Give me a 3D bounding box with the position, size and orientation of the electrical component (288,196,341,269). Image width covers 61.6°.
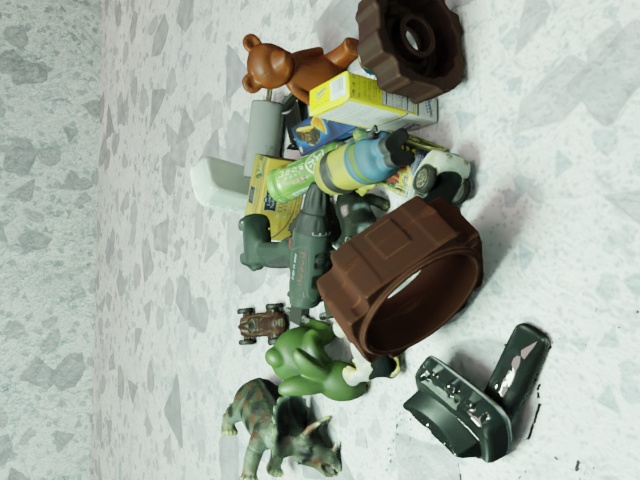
[{"bbox_3d":[-0.002,-0.003,1.013,0.115,0.058,0.134,-55,45,40],"label":"electrical component"}]

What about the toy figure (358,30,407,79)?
[{"bbox_3d":[0.096,-0.314,0.869,0.064,0.058,0.154,-49,3,-16],"label":"toy figure"}]

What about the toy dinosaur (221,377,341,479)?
[{"bbox_3d":[-0.115,0.355,1.100,0.405,0.131,0.192,25,95,58],"label":"toy dinosaur"}]

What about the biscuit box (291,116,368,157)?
[{"bbox_3d":[0.031,-0.210,0.968,0.203,0.059,0.062,-16,94,54],"label":"biscuit box"}]

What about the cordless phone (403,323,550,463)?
[{"bbox_3d":[0.204,0.176,0.701,0.147,0.088,0.184,35,104,51],"label":"cordless phone"}]

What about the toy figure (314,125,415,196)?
[{"bbox_3d":[0.059,-0.118,0.810,0.180,0.089,0.082,-10,76,61],"label":"toy figure"}]

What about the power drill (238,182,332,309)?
[{"bbox_3d":[-0.058,-0.002,0.974,0.208,0.086,0.231,10,105,40],"label":"power drill"}]

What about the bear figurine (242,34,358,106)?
[{"bbox_3d":[-0.035,-0.311,0.968,0.132,0.196,0.120,-6,79,54],"label":"bear figurine"}]

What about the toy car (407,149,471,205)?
[{"bbox_3d":[0.150,-0.034,0.779,0.056,0.073,0.201,-110,38,-57],"label":"toy car"}]

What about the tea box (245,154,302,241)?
[{"bbox_3d":[-0.094,-0.087,1.118,0.068,0.098,0.169,29,112,53],"label":"tea box"}]

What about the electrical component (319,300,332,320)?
[{"bbox_3d":[0.019,0.103,0.982,0.102,0.045,0.078,-22,68,52],"label":"electrical component"}]

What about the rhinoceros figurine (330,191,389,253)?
[{"bbox_3d":[0.069,0.004,0.865,0.073,0.112,0.190,-39,49,44],"label":"rhinoceros figurine"}]

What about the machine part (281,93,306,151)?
[{"bbox_3d":[-0.049,-0.255,1.120,0.084,0.039,0.139,-23,67,46],"label":"machine part"}]

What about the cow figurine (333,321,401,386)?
[{"bbox_3d":[0.077,0.145,0.877,0.098,0.068,0.167,-26,69,45],"label":"cow figurine"}]

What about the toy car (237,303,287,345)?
[{"bbox_3d":[-0.138,0.189,1.197,0.202,0.053,0.089,-15,78,52],"label":"toy car"}]

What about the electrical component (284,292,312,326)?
[{"bbox_3d":[-0.041,0.138,1.085,0.094,0.021,0.063,18,101,55],"label":"electrical component"}]

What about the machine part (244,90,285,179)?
[{"bbox_3d":[-0.123,-0.218,1.187,0.079,0.079,0.243,13,97,55],"label":"machine part"}]

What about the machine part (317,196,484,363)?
[{"bbox_3d":[0.110,0.057,0.695,0.087,0.201,0.201,52,173,35],"label":"machine part"}]

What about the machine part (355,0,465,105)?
[{"bbox_3d":[0.128,-0.282,0.759,0.056,0.179,0.179,-15,75,56],"label":"machine part"}]

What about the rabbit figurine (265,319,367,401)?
[{"bbox_3d":[-0.001,0.217,0.934,0.170,0.159,0.121,21,95,38],"label":"rabbit figurine"}]
